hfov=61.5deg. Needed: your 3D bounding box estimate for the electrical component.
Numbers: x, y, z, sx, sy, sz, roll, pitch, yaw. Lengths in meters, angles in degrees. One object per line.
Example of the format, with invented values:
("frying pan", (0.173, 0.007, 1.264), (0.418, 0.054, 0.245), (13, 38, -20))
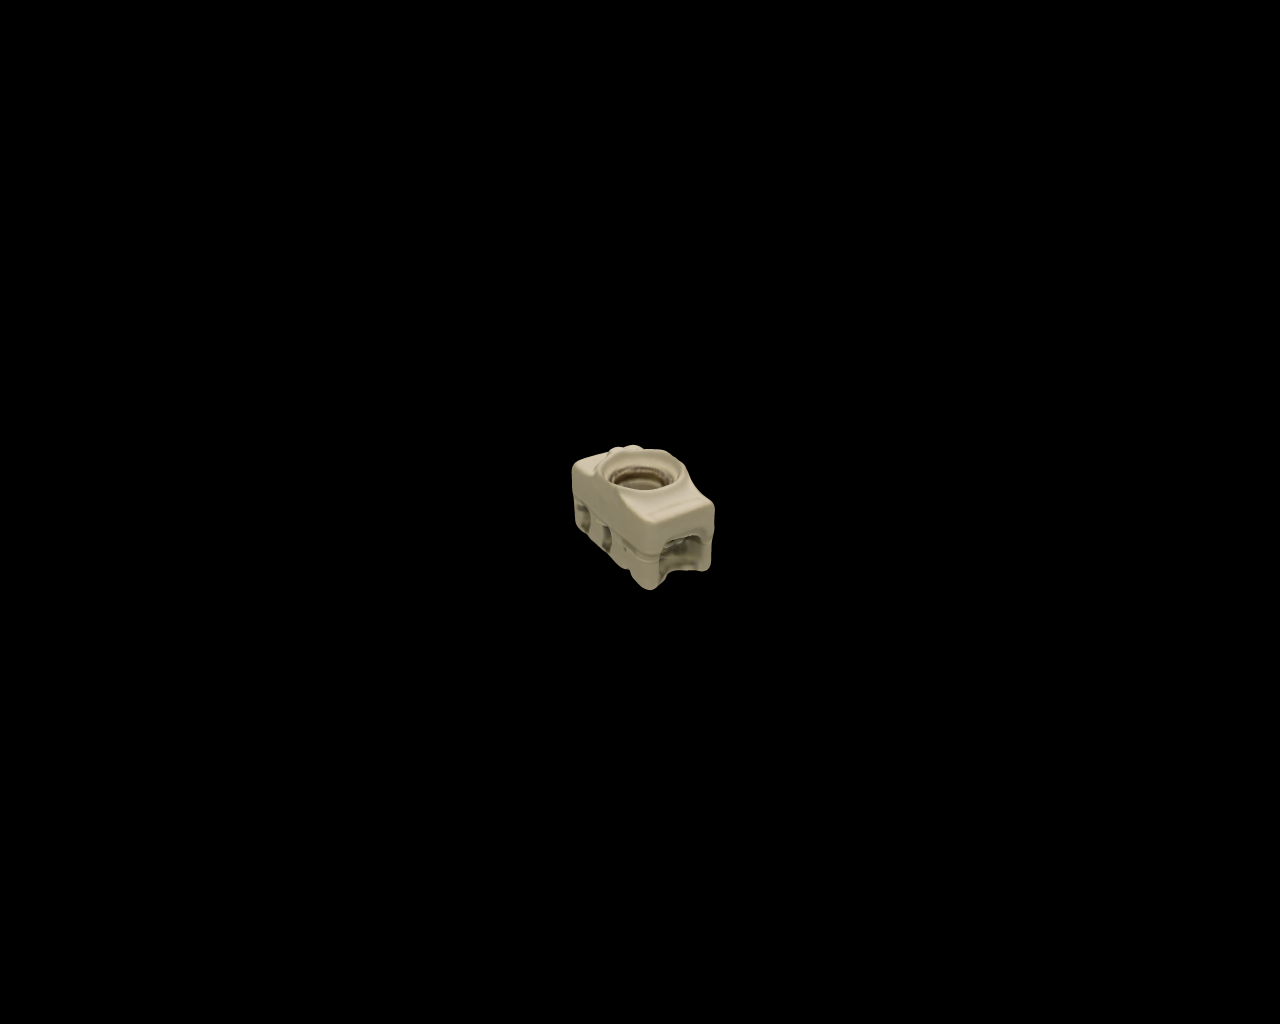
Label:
("electrical component", (0.001, -0.003, 0.650), (0.050, 0.055, 0.089), (-18, 36, -27))
